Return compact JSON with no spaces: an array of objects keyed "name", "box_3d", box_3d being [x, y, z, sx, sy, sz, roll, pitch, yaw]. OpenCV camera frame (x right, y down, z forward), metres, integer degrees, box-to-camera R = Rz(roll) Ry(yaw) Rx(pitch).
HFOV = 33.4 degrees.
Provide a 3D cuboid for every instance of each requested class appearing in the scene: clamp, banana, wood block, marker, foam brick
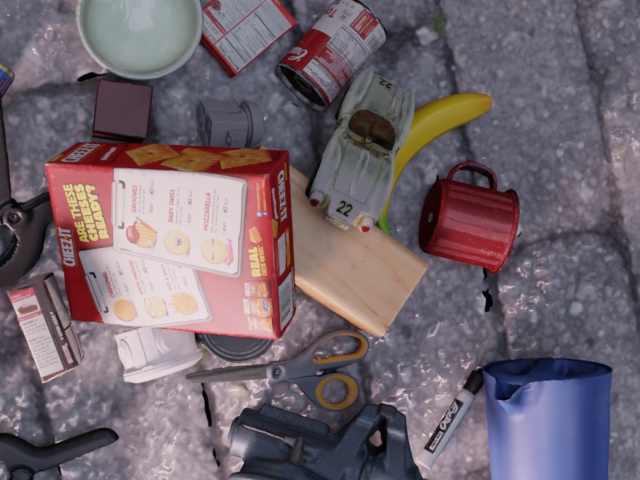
[{"name":"clamp","box_3d":[-0.285,-0.027,1.025,0.164,0.036,0.210,24,96,-29]},{"name":"clamp","box_3d":[-0.284,0.241,1.035,0.171,0.039,0.120,3,84,-8]},{"name":"banana","box_3d":[0.101,-0.095,1.130,0.069,0.037,0.197,41,80,-9]},{"name":"wood block","box_3d":[-0.007,0.002,1.076,0.206,0.091,0.090,35,82,-11]},{"name":"marker","box_3d":[0.143,0.191,1.148,0.020,0.020,0.121,35,82,-11]},{"name":"foam brick","box_3d":[-0.194,-0.124,1.038,0.053,0.078,0.051,7,90,-14]}]

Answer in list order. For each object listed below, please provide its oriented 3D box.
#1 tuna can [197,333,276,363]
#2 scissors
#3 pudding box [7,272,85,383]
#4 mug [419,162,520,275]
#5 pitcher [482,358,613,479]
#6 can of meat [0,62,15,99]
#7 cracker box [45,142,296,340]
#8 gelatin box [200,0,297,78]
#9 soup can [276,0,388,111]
[{"name":"tuna can","box_3d":[-0.085,0.081,1.086,0.086,0.034,0.086,0,90,-14]},{"name":"scissors","box_3d":[-0.036,0.149,1.085,0.201,0.016,0.096,-18,107,-24]},{"name":"pudding box","box_3d":[-0.256,0.080,1.004,0.039,0.113,0.090,-22,94,-10]},{"name":"mug","box_3d":[0.155,-0.028,1.121,0.081,0.093,0.117,13,71,-9]},{"name":"pitcher","box_3d":[0.248,0.247,1.126,0.149,0.145,0.243,-2,94,-2]},{"name":"can of meat","box_3d":[-0.353,-0.149,1.011,0.102,0.057,0.084,33,81,-12]},{"name":"cracker box","box_3d":[-0.132,-0.002,0.986,0.214,0.072,0.164,4,115,16]},{"name":"gelatin box","box_3d":[-0.080,-0.221,1.091,0.089,0.030,0.073,-42,100,-10]},{"name":"soup can","box_3d":[0.013,-0.191,1.093,0.068,0.069,0.102,43,80,-10]}]
